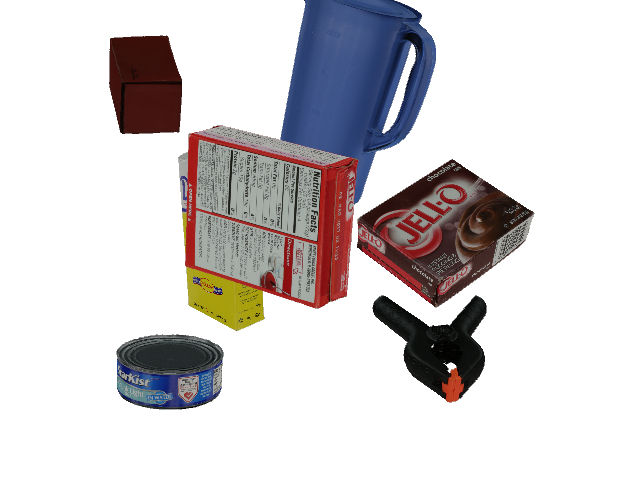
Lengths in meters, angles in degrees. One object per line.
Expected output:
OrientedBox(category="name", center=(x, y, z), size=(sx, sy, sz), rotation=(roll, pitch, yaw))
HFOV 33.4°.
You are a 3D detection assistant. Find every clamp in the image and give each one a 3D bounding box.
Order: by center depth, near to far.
OrientedBox(category="clamp", center=(0.129, 0.101, 1.075), size=(0.120, 0.039, 0.171), rotation=(-9, 31, -9))

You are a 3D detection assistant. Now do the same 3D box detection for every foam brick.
OrientedBox(category="foam brick", center=(-0.151, -0.135, 0.917), size=(0.053, 0.051, 0.078), rotation=(-4, 40, -16))

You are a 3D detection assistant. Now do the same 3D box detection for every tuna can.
OrientedBox(category="tuna can", center=(-0.122, 0.106, 0.862), size=(0.086, 0.034, 0.086), rotation=(3, 14, -1))

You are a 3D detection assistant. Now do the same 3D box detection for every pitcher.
OrientedBox(category="pitcher", center=(0.031, -0.161, 1.227), size=(0.145, 0.243, 0.149), rotation=(10, 22, -11))

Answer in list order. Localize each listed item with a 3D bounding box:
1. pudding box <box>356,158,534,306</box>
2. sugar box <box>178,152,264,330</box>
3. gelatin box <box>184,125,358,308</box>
OrientedBox(category="pudding box", center=(0.098, -0.008, 0.848), size=(0.113, 0.039, 0.090), rotation=(-31, 54, -31))
OrientedBox(category="sugar box", center=(-0.105, -0.002, 1.128), size=(0.048, 0.176, 0.093), rotation=(-22, 28, -37))
OrientedBox(category="gelatin box", center=(-0.026, -0.013, 0.538), size=(0.089, 0.073, 0.030), rotation=(16, 23, 30))
